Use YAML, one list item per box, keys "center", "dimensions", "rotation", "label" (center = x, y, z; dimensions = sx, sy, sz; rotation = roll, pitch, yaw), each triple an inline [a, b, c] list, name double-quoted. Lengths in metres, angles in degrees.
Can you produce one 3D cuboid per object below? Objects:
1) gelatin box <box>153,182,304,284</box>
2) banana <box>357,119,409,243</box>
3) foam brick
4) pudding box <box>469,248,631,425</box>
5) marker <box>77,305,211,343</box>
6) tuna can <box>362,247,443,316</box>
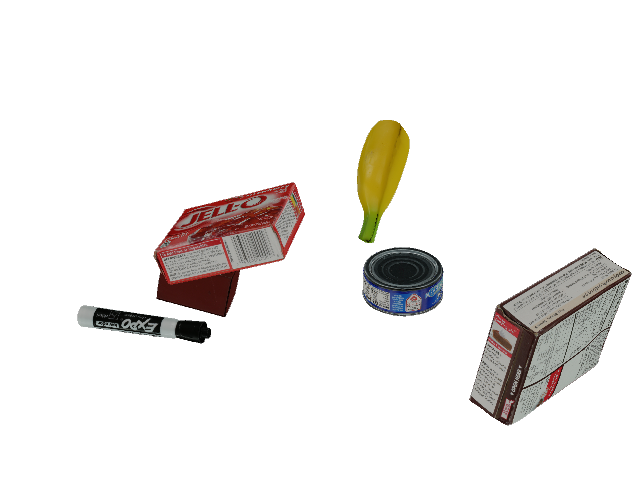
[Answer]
- center: [-0.061, -0.006, 0.734]
  dimensions: [0.089, 0.030, 0.073]
  rotation: [-12, 22, 17]
  label: "gelatin box"
- center: [0.050, -0.067, 0.896]
  dimensions: [0.037, 0.070, 0.197]
  rotation: [25, 24, -2]
  label: "banana"
- center: [-0.128, 0.038, 1.129]
  dimensions: [0.078, 0.051, 0.053]
  rotation: [15, 31, 2]
  label: "foam brick"
- center: [0.160, 0.066, 0.740]
  dimensions: [0.113, 0.090, 0.039]
  rotation: [-26, 48, -37]
  label: "pudding box"
- center: [-0.152, 0.072, 0.919]
  dimensions: [0.121, 0.020, 0.020]
  rotation: [6, 2, 17]
  label: "marker"
- center: [0.087, 0.042, 1.130]
  dimensions: [0.086, 0.034, 0.086]
  rotation: [-1, 31, 1]
  label: "tuna can"
